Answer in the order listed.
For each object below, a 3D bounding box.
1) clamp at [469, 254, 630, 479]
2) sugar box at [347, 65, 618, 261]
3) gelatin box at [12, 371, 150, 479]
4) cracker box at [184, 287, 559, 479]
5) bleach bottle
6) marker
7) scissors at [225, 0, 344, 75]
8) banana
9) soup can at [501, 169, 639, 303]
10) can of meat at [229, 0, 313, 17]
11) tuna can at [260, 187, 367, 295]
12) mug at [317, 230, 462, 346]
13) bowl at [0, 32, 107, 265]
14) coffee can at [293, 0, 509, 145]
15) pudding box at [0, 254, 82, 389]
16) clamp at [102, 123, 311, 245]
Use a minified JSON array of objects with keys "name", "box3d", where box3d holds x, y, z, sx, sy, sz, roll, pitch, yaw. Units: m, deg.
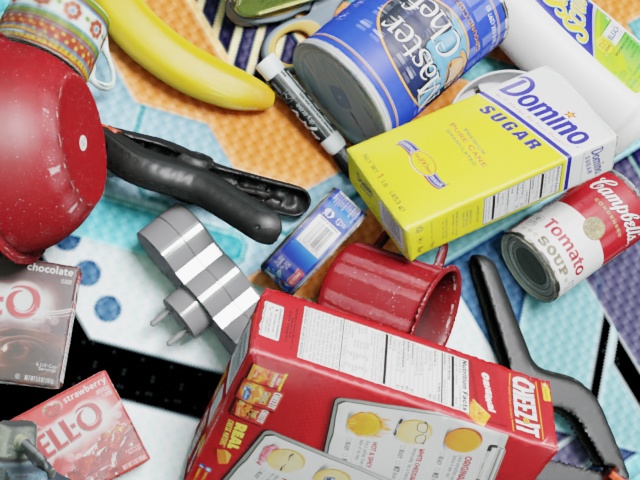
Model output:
[{"name":"clamp","box3d":[0.146,0.136,0.833,0.210,0.036,0.164,45,75,3]},{"name":"sugar box","box3d":[0.119,-0.060,0.787,0.176,0.048,0.093,-26,54,-10]},{"name":"gelatin box","box3d":[-0.177,0.146,0.763,0.089,0.030,0.073,-27,86,-16]},{"name":"cracker box","box3d":[0.030,0.136,0.742,0.213,0.164,0.072,19,40,-9]},{"name":"bleach bottle","box3d":[0.175,-0.184,0.878,0.251,0.068,0.102,41,47,-2]},{"name":"marker","box3d":[-0.005,-0.096,0.847,0.020,0.020,0.121,-43,98,-17]},{"name":"scissors","box3d":[0.023,-0.192,0.880,0.201,0.016,0.096,-12,81,-14]},{"name":"banana","box3d":[-0.122,-0.163,0.831,0.069,0.037,0.198,-42,90,-16]},{"name":"soup can","box3d":[0.205,-0.004,0.858,0.102,0.069,0.068,-33,88,-15]},{"name":"can of meat","box3d":[-0.038,-0.230,0.840,0.102,0.057,0.084,-20,66,-16]},{"name":"tuna can","box3d":[-0.005,0.001,0.800,0.034,0.086,0.086,43,74,-1]},{"name":"mug","box3d":[0.054,0.039,0.793,0.082,0.093,0.117,20,83,24]},{"name":"bowl","box3d":[-0.187,-0.065,0.729,0.055,0.162,0.162,-6,80,7]},{"name":"coffee can","box3d":[0.063,-0.153,0.836,0.140,0.103,0.103,-42,90,-17]},{"name":"pudding box","box3d":[-0.234,0.056,0.763,0.113,0.039,0.090,9,78,-10]},{"name":"clamp","box3d":[-0.087,-0.046,0.798,0.171,0.120,0.039,26,100,13]}]
